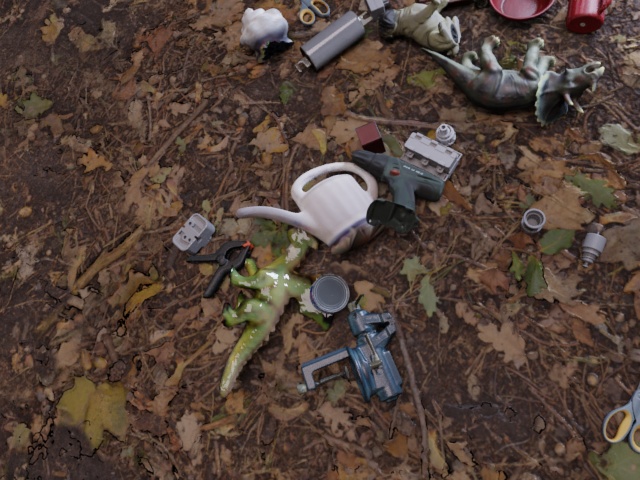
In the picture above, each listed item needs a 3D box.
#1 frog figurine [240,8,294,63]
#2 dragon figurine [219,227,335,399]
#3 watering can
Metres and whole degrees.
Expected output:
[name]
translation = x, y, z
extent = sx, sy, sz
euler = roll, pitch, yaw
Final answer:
[frog figurine]
translation = -0.164, -0.589, 1.422
extent = 0.136, 0.123, 0.161
euler = -33, 79, 22
[dragon figurine]
translation = -0.085, 0.151, 1.167
extent = 0.243, 0.120, 0.416
euler = 3, 73, 6
[watering can]
translation = 0.004, -0.059, 1.178
extent = 0.351, 0.102, 0.227
euler = -27, 68, -24
